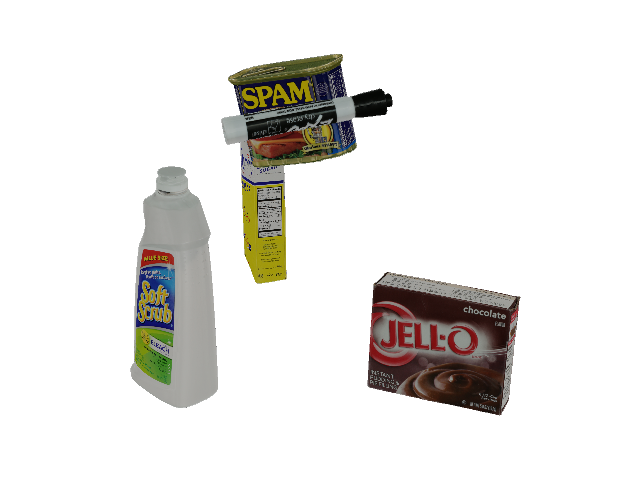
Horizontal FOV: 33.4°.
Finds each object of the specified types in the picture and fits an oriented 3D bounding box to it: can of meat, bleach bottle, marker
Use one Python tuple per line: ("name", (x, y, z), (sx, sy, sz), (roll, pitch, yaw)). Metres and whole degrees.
("can of meat", (-0.023, -0.114, 0.949), (0.102, 0.084, 0.057), (-3, 20, 27))
("bleach bottle", (-0.153, 0.043, 1.098), (0.067, 0.251, 0.103), (-21, 34, -39))
("marker", (-0.008, -0.088, 0.748), (0.121, 0.020, 0.020), (-12, 2, -8))

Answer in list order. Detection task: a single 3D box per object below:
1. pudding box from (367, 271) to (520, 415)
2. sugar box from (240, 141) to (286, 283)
("pudding box", (0.095, 0.079, 0.838), (0.114, 0.090, 0.039), (9, 21, 18))
("sugar box", (-0.072, -0.045, 1.326), (0.048, 0.176, 0.093), (-8, 25, -12))
